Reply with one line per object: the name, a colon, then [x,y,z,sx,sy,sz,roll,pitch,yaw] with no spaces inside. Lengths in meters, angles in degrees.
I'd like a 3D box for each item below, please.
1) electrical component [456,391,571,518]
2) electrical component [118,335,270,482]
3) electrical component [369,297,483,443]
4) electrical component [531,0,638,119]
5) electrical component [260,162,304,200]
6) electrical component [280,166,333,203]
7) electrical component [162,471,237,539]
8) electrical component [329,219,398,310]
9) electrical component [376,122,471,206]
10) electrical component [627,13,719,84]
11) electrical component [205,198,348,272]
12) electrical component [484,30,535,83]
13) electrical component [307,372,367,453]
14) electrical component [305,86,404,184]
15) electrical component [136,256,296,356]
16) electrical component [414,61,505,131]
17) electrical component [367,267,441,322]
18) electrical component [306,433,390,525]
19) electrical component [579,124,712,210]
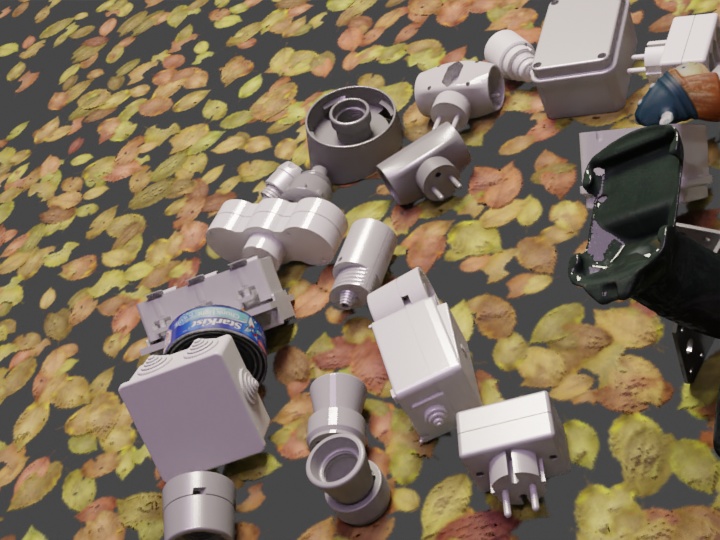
electrical component: [0.104,0.130,0.720,0.066,0.047,0.076,-16,42,15]
electrical component: [-0.126,0.107,0.841,0.100,0.099,0.048,-20,15,11]
electrical component: [0.054,0.076,0.794,0.061,0.061,0.096,-25,41,5]
electrical component: [0.208,-0.200,0.991,0.078,0.057,0.113,-3,47,28]
electrical component: [-0.080,-0.075,1.049,0.061,0.035,0.035,-48,43,-15]
electrical component: [-0.046,-0.074,1.022,0.048,0.048,0.062,-6,39,25]
electrical component: [-0.118,0.183,0.792,0.055,0.055,0.047,-20,45,12]
electrical component: [0.000,0.000,0.918,0.043,0.043,0.081,-2,48,29]
electrical component: [0.065,-0.088,0.970,0.077,0.043,0.079,-33,41,-3]
electrical component: [0.274,-0.183,0.943,0.077,0.047,0.065,1,49,32]
electrical component: [-0.084,-0.023,0.984,0.138,0.052,0.073,1,49,31]
electrical component: [0.152,-0.202,1.039,0.040,0.040,0.078,-32,41,-3]
electrical component: [-0.017,0.112,0.812,0.045,0.045,0.055,-15,43,16]
electrical component: [-0.007,-0.133,1.062,0.099,0.064,0.099,-6,48,7]
electrical component: [-0.127,0.034,0.932,0.121,0.063,0.079,-20,0,11]
electrical component: [0.091,-0.159,1.029,0.077,0.043,0.079,-1,48,30]
electrical component: [0.037,0.032,0.856,0.047,0.055,0.055,-26,40,10]
electrical component: [-0.007,0.149,0.760,0.045,0.055,0.045,-16,42,15]
electrical component: [0.219,-0.079,0.819,0.078,0.057,0.113,-2,5,29]
